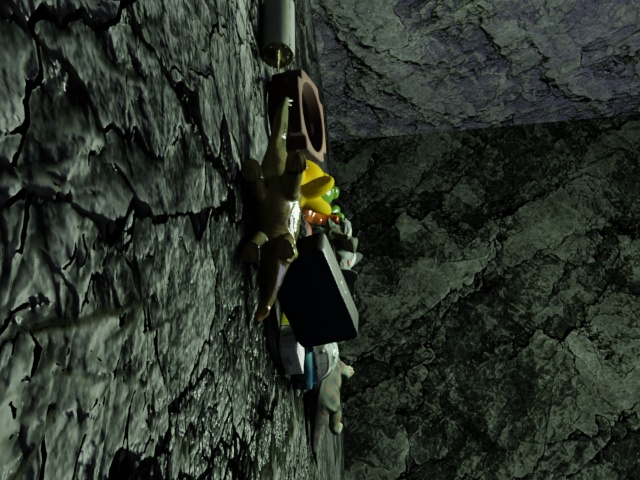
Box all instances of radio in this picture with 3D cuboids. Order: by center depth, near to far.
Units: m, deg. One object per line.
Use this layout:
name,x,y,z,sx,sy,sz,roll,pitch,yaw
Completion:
radio,-0.014,0.109,1.102,0.073,0.131,0.229,-83,154,-62

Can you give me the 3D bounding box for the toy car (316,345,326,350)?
toy car,-0.010,0.157,1.246,0.073,0.056,0.201,-59,138,-77

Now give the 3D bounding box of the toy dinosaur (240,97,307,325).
toy dinosaur,-0.079,-0.080,0.964,0.198,0.105,0.471,97,-1,-74

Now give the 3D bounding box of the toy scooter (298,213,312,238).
toy scooter,-0.047,0.008,1.170,0.135,0.075,0.184,116,-26,-54

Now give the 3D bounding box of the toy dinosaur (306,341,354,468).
toy dinosaur,0.011,0.417,1.543,0.405,0.131,0.191,-83,157,-45

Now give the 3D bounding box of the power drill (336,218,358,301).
power drill,0.057,0.075,1.470,0.207,0.086,0.231,-107,-158,-70

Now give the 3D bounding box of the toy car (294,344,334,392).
toy car,-0.018,0.290,1.329,0.109,0.103,0.161,-65,148,-79

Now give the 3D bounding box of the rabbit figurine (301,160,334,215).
rabbit figurine,-0.051,-0.097,1.145,0.173,0.163,0.121,-45,146,-60

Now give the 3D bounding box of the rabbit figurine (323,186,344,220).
rabbit figurine,-0.012,-0.090,1.622,0.121,0.159,0.170,-107,-156,-61

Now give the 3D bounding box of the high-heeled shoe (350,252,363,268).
high-heeled shoe,0.041,0.023,1.670,0.086,0.249,0.145,53,-40,38

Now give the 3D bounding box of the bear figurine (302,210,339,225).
bear figurine,-0.020,-0.051,1.466,0.195,0.132,0.120,92,16,-76

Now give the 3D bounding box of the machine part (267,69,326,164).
machine part,-0.055,-0.289,1.296,0.201,0.087,0.201,22,62,-74

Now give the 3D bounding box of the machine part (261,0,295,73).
machine part,-0.095,-0.480,1.229,0.079,0.079,0.243,77,9,-63

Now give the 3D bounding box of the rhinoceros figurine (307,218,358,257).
rhinoceros figurine,-0.003,-0.004,1.305,0.112,0.191,0.073,-57,154,-34
